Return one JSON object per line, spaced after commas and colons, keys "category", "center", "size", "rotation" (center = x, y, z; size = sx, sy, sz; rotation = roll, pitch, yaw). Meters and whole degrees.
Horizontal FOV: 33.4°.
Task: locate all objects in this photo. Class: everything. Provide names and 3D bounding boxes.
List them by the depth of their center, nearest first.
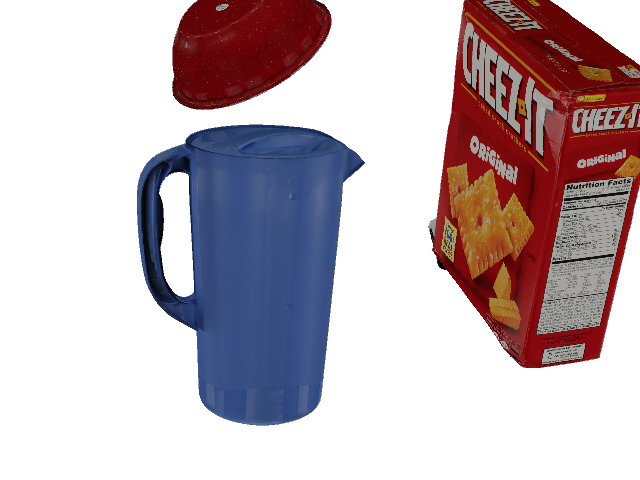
{"category": "cracker box", "center": [0.146, -0.043, 0.750], "size": [0.072, 0.214, 0.164], "rotation": [-8, 34, -16]}
{"category": "pitcher", "center": [-0.059, 0.028, 0.900], "size": [0.149, 0.243, 0.144], "rotation": [11, 19, 26]}
{"category": "bowl", "center": [-0.074, -0.189, 0.958], "size": [0.162, 0.162, 0.055], "rotation": [0, -44, 35]}
{"category": "marker", "center": [0.115, 0.003, 1.008], "size": [0.020, 0.020, 0.121], "rotation": [0, 16, 2]}
